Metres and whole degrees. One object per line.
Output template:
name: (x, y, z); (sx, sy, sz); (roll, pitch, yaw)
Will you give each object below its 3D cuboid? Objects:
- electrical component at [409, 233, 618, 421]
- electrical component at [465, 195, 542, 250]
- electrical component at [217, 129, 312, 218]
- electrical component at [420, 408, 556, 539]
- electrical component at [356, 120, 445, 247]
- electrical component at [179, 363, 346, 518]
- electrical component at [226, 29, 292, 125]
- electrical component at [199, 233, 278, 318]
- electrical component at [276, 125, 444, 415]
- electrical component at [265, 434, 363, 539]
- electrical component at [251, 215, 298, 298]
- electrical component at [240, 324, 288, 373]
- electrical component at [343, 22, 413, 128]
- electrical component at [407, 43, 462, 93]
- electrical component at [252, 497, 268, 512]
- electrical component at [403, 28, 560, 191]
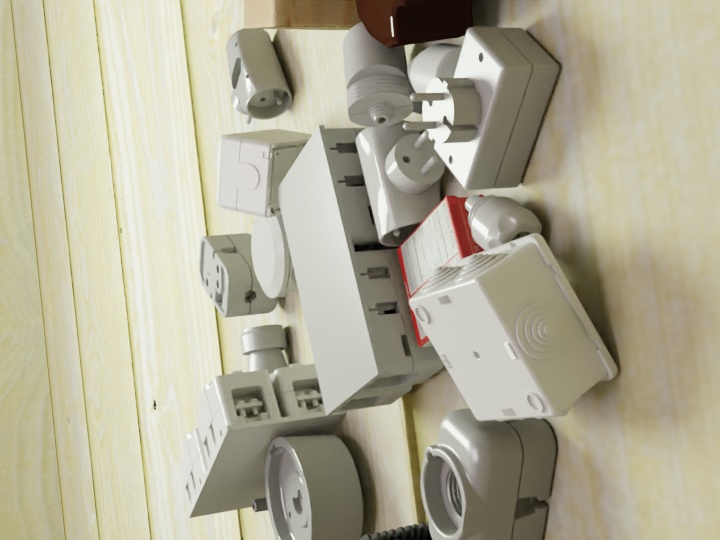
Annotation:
electrical component: (0.081, 0.036, 0.596); (0.099, 0.048, 0.100); (60, 155, -4)
electrical component: (0.081, -0.028, 0.638); (0.061, 0.035, 0.035); (-131, 42, -55)
electrical component: (-0.074, -0.084, 0.903); (0.061, 0.096, 0.061); (13, 106, 28)
electrical component: (0.076, 0.132, 0.653); (0.054, 0.059, 0.095); (-139, 49, -57)
electrical component: (0.033, -0.066, 0.726); (0.079, 0.044, 0.077); (134, 127, -60)
electrical component: (-0.096, 0.154, 0.985); (0.186, 0.105, 0.060); (118, 140, -50)
electrical component: (-0.098, -0.170, 0.999); (0.079, 0.043, 0.077); (117, 141, -50)
electrical component: (-0.116, 0.004, 1.056); (0.095, 0.059, 0.053); (-132, 43, -54)
electrical component: (0.000, 0.000, 0.794); (0.105, 0.060, 0.186); (133, 127, -59)
electrical component: (-0.034, 0.190, 0.908); (0.108, 0.060, 0.108); (175, 90, -66)
electrical component: (-0.061, -0.017, 0.938); (0.080, 0.051, 0.080); (175, 90, -66)
electrical component: (-0.090, 0.083, 1.032); (0.045, 0.045, 0.055); (148, 115, -64)
electrical component: (0.012, -0.127, 0.726); (0.043, 0.043, 0.081); (112, 161, -46)
electrical component: (0.051, -0.123, 0.678); (0.078, 0.040, 0.040); (-146, 54, -63)
electrical component: (-0.069, 0.212, 0.990); (0.035, 0.061, 0.035); (175, 90, -66)
electrical component: (0.061, -0.092, 0.619); (0.047, 0.076, 0.083); (-120, 34, -43)
